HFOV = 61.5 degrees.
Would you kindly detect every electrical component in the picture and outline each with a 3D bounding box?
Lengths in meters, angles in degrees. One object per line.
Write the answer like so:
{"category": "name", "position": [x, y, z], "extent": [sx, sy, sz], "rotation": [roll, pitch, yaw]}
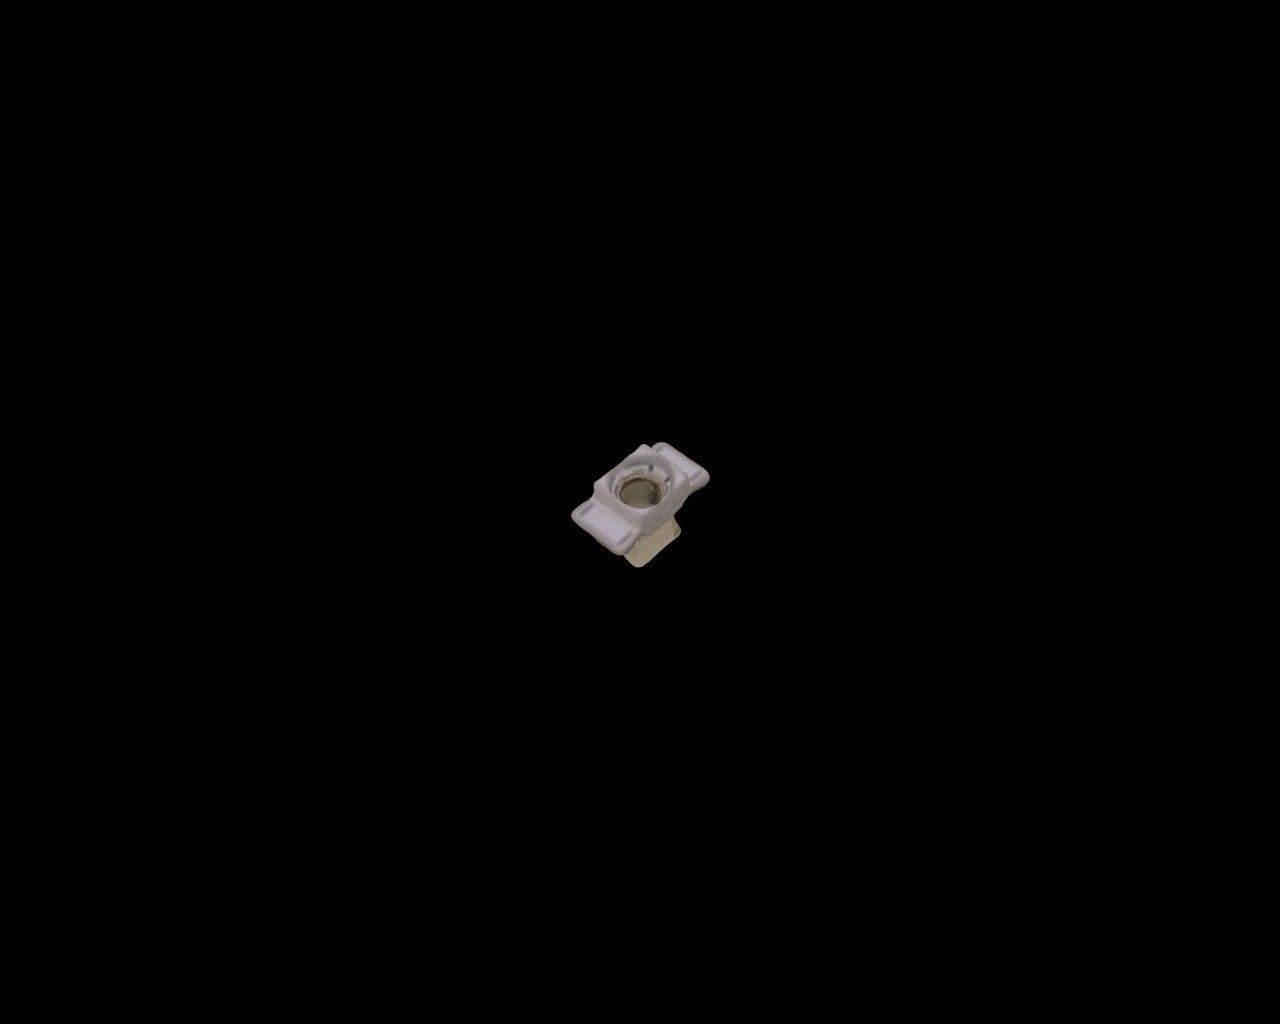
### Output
{"category": "electrical component", "position": [0.001, -0.003, 0.650], "extent": [0.042, 0.063, 0.081], "rotation": [39, 63, 25]}
